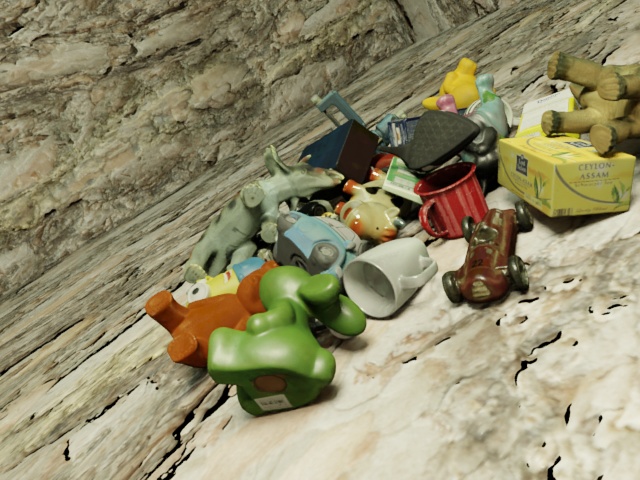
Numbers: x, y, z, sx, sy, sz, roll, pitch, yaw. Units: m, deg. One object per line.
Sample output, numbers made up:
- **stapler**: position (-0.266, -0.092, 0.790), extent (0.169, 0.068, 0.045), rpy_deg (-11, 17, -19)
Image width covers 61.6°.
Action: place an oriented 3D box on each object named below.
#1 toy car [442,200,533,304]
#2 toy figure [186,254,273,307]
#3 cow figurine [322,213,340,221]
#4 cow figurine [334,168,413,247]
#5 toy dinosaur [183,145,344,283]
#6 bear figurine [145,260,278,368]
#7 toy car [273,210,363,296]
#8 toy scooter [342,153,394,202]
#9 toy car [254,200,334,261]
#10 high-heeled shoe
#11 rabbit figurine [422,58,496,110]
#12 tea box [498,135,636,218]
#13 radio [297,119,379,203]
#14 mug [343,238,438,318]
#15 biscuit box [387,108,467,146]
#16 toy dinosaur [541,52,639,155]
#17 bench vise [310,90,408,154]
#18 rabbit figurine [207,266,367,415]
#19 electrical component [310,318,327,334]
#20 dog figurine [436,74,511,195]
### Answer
- **toy car**: position (0.206, 0.006, 0.650), extent (0.089, 0.053, 0.202), rpy_deg (-19, 22, 33)
- **toy figure**: position (-0.134, 0.085, 0.882), extent (0.180, 0.089, 0.082), rpy_deg (-23, 0, -11)
- **cow figurine**: position (-0.003, -0.003, 0.894), extent (0.068, 0.098, 0.167), rpy_deg (-21, 19, 39)
- **cow figurine**: position (0.093, -0.044, 0.864), extent (0.127, 0.085, 0.195), rpy_deg (29, 29, 19)
- **toy dinosaur**: position (-0.145, -0.022, 0.994), extent (0.405, 0.131, 0.192), rpy_deg (-42, 16, 17)
- **bear figurine**: position (-0.126, 0.097, 0.777), extent (0.196, 0.131, 0.120), rpy_deg (-34, 58, -3)
- **toy car**: position (0.006, 0.020, 0.767), extent (0.103, 0.109, 0.162), rpy_deg (-20, 48, -30)
- **toy scooter**: position (0.134, -0.138, 1.086), extent (0.184, 0.075, 0.135), rpy_deg (-13, 25, 50)
- **toy car**: position (-0.057, -0.017, 1.073), extent (0.202, 0.056, 0.074), rpy_deg (-41, 29, -29)
- **high-heeled shoe**: position (0.195, -0.139, 0.823), extent (0.145, 0.086, 0.249), rpy_deg (4, 3, -27)
- **rabbit figurine**: position (0.325, -0.339, 1.261), extent (0.162, 0.121, 0.173), rpy_deg (-28, 19, 16)
- **tea box**: position (0.302, -0.087, 0.682), extent (0.098, 0.068, 0.170), rpy_deg (-6, 19, -3)
- **radio**: position (0.020, -0.154, 1.120), extent (0.230, 0.073, 0.131), rpy_deg (-16, 47, 58)
- **mug**: position (0.100, 0.036, 0.679), extent (0.110, 0.080, 0.107), rpy_deg (-16, 14, 47)
- **biscuit box**: position (0.235, -0.228, 1.102), extent (0.203, 0.062, 0.059), rpy_deg (-16, 13, -29)
- **toy dinosaur**: position (0.399, -0.182, 0.703), extent (0.199, 0.104, 0.472), rpy_deg (4, 27, -1)
- **bench vise**: position (0.083, -0.257, 1.241), extent (0.223, 0.240, 0.129), rpy_deg (-40, 19, 17)
- **rabbit figurine**: position (-0.037, 0.089, 0.613), extent (0.159, 0.121, 0.170), rpy_deg (-21, 40, 22)
- **electrical component**: position (-0.030, 0.120, 0.732), extent (0.094, 0.021, 0.063), rpy_deg (-24, 19, 16)
- **dog figurine**: position (0.273, -0.150, 0.894), extent (0.109, 0.191, 0.219), rpy_deg (-19, 55, 19)
